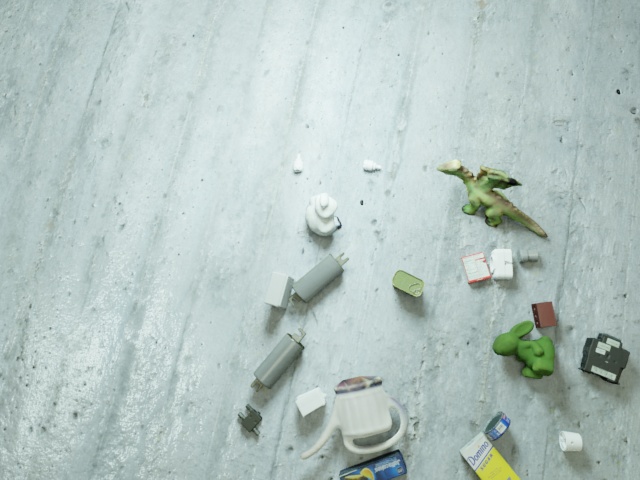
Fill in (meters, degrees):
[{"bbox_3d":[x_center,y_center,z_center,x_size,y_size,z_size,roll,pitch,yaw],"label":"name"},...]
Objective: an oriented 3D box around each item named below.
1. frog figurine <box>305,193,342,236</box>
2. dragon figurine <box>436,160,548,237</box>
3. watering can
[{"bbox_3d":[0.005,-0.086,1.708,0.122,0.158,0.139,-15,78,5],"label":"frog figurine"},{"bbox_3d":[0.559,-0.142,1.624,0.412,0.239,0.123,27,79,13],"label":"dragon figurine"},{"bbox_3d":[0.093,0.545,1.583,0.347,0.103,0.227,-12,76,1],"label":"watering can"}]
